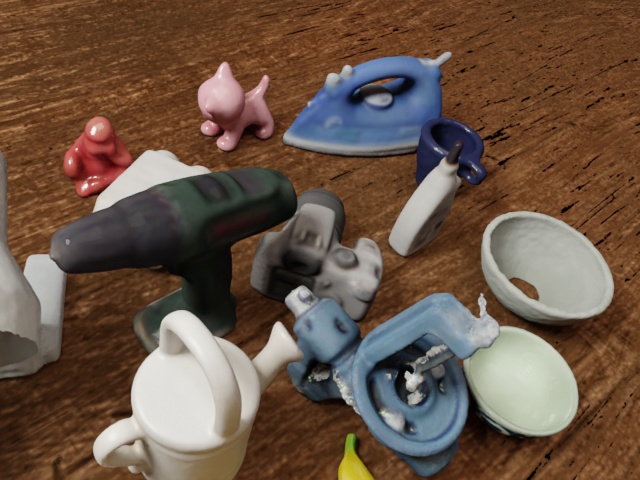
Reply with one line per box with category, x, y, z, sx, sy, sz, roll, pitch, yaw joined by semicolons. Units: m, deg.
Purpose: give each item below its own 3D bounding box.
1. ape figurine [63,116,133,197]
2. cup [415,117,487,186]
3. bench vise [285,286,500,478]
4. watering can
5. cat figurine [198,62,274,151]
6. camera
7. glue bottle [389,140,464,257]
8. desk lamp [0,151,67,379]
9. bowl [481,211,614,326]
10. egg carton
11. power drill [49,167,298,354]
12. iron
ape figurine;-0.264;-0.106;0.686;0.078;0.092;0.076;10;48;-8
cup;0.182;-0.102;0.811;0.092;0.095;0.117;-19;57;-29
bench vise;0.053;0.106;0.507;0.207;0.220;0.121;24;48;5
watering can;-0.094;0.123;0.466;0.100;0.194;0.173;32;49;12
cat figurine;-0.117;-0.188;0.783;0.128;0.118;0.067;-30;63;-35
camera;0.006;0.002;0.664;0.143;0.101;0.137;17;47;-1
glue bottle;0.140;-0.054;0.704;0.078;0.173;0.037;-29;62;-34
desk lamp;-0.284;0.036;0.473;0.118;0.213;0.203;-2;50;-17
bowl;0.272;0.047;0.721;0.167;0.075;0.167;8;48;-9
egg carton;-0.188;-0.040;0.666;0.107;0.069;0.150;23;48;5
power drill;-0.125;0.024;0.534;0.230;0.208;0.075;-31;63;-35
iron;0.076;-0.209;0.842;0.259;0.141;0.118;-12;54;-25
